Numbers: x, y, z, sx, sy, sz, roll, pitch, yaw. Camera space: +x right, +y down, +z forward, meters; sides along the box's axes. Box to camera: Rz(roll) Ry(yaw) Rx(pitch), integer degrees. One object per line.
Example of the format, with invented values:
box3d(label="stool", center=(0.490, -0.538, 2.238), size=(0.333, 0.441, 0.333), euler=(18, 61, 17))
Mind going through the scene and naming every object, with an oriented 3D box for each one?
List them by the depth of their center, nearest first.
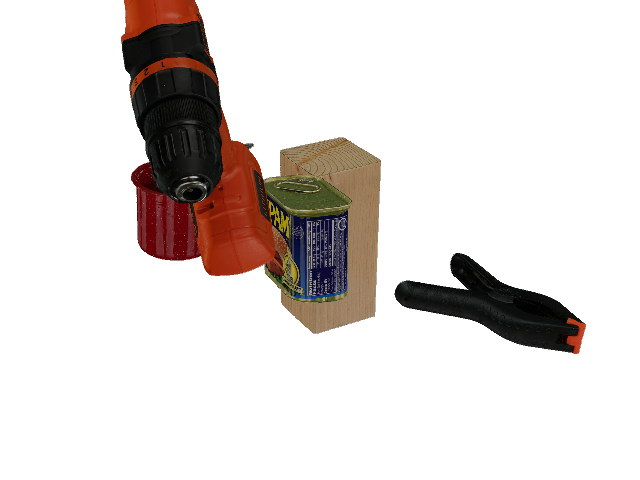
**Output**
box3d(label="power drill", center=(-0.075, -0.058, 0.690), size=(0.057, 0.184, 0.187), euler=(-13, -36, 1))
box3d(label="can of meat", center=(-0.014, -0.002, 0.906), size=(0.057, 0.084, 0.102), euler=(-7, 21, -19))
box3d(label="clamp", center=(0.167, 0.056, 0.996), size=(0.172, 0.039, 0.120), euler=(21, 32, 21))
box3d(label="mug", center=(-0.156, -0.037, 1.139), size=(0.093, 0.081, 0.117), euler=(-3, 29, -14))
box3d(label="wood block", center=(0.009, -0.006, 1.274), size=(0.090, 0.206, 0.090), euler=(-14, 30, -26))
